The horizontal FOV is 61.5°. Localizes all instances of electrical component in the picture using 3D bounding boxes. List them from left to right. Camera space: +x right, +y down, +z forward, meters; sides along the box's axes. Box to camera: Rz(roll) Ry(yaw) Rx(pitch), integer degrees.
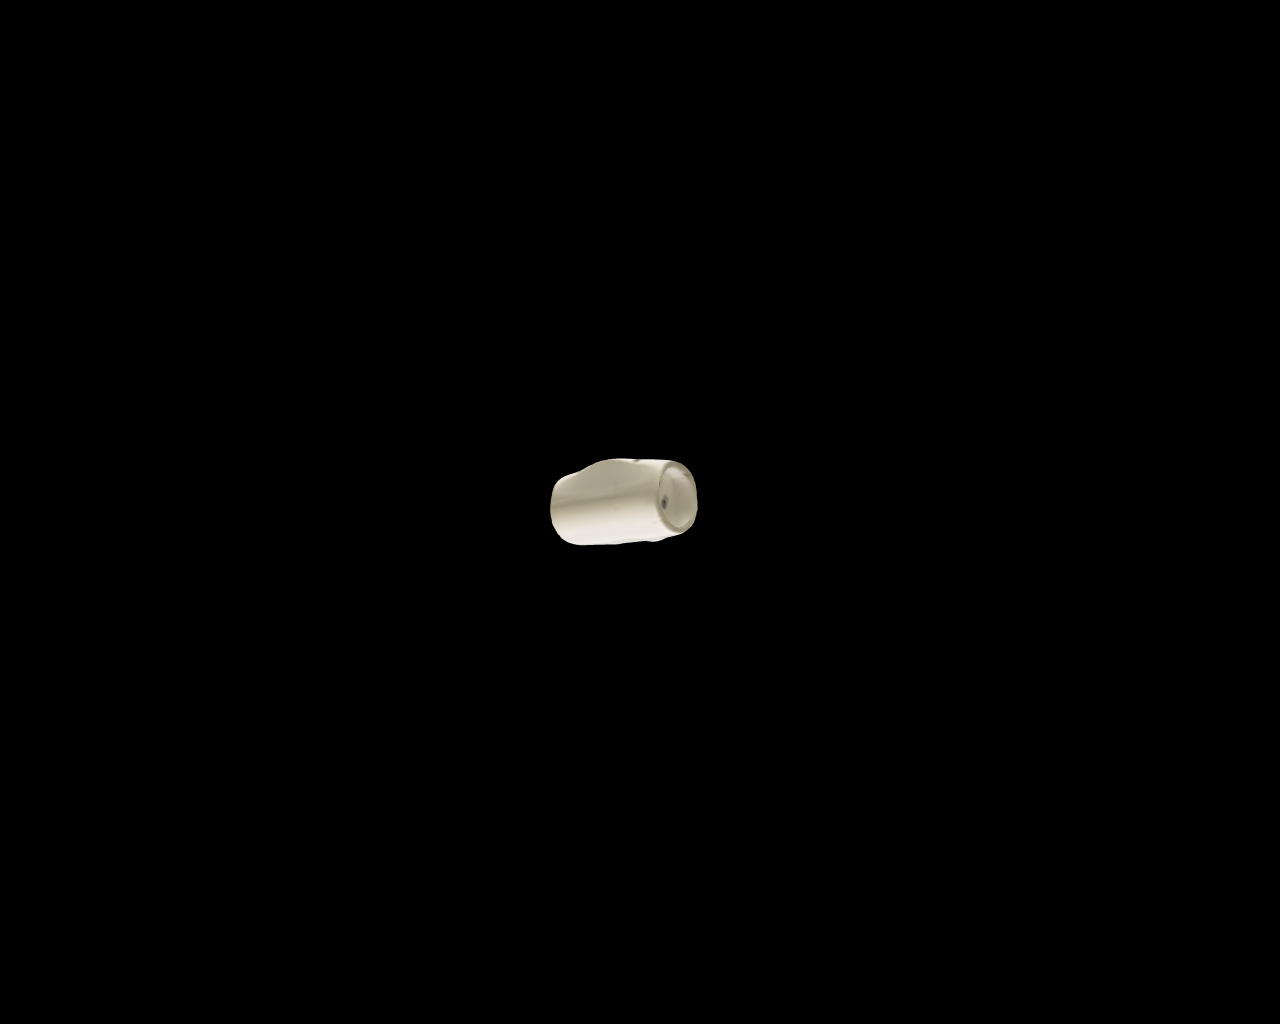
[{"bbox_3d":[0.001,-0.003,0.650,0.077,0.043,0.079,-8,-14,35],"label":"electrical component"}]
